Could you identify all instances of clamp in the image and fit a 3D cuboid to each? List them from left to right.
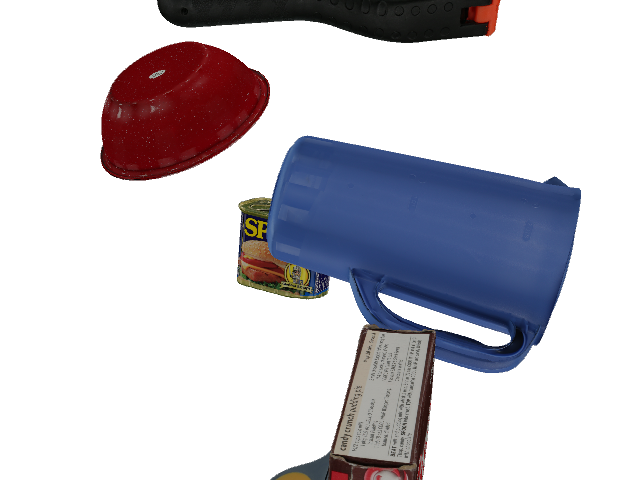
[{"bbox_3d":[0.004,-0.129,0.552,0.172,0.039,0.120,14,43,17],"label":"clamp"}]

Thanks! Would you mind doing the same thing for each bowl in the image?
[{"bbox_3d":[-0.127,-0.122,0.911,0.162,0.055,0.162,-17,36,13],"label":"bowl"}]

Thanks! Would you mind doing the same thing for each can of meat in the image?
[{"bbox_3d":[-0.036,0.008,1.093,0.102,0.084,0.057,14,18,27],"label":"can of meat"}]

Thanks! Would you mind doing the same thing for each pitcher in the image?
[{"bbox_3d":[0.081,0.002,0.876,0.243,0.145,0.149,15,16,8],"label":"pitcher"}]

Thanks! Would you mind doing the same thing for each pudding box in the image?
[{"bbox_3d":[0.026,0.101,0.465,0.039,0.090,0.113,6,24,5],"label":"pudding box"}]

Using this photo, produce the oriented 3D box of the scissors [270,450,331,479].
[{"bbox_3d":[0.003,0.158,0.819,0.096,0.201,0.016,11,-40,-9],"label":"scissors"}]
